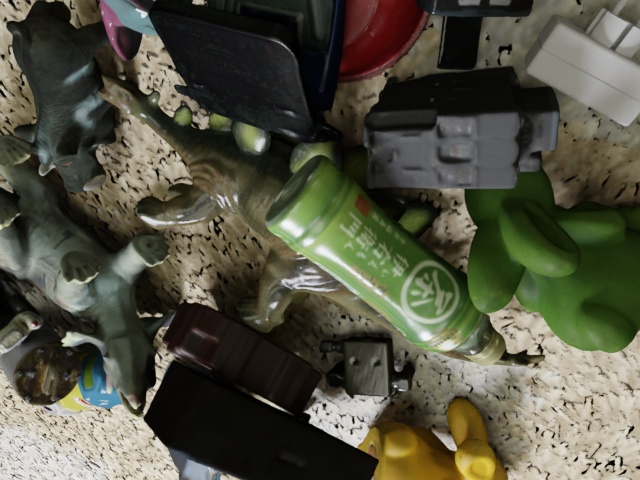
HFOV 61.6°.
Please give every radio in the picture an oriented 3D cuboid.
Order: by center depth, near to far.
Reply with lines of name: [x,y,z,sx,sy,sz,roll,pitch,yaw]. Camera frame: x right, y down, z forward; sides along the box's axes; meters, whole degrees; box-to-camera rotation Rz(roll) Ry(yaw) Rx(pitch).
radio: [-0.063,0.209,0.567,0.229,0.073,0.131,36,162,-26]

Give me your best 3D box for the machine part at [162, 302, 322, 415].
machine part: [-0.087,0.129,0.582,0.179,0.056,0.179,25,163,8]

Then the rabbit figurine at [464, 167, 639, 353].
rabbit figurine: [0.174,0.005,0.430,0.170,0.159,0.121,47,134,7]

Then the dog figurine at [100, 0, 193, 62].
dog figurine: [-0.182,-0.241,0.385,0.192,0.108,0.219,28,162,25]

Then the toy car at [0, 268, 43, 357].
toy car: [-0.401,0.089,0.665,0.202,0.073,0.056,21,146,46]

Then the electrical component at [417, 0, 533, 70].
electrical component: [0.108,-0.177,0.379,0.075,0.048,0.119,2,119,-7]

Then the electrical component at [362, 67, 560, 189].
electrical component: [0.106,-0.086,0.405,0.134,0.115,0.058,0,123,16]

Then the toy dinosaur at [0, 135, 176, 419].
toy dinosaur: [-0.306,0.018,0.616,0.405,0.131,0.192,41,136,5]

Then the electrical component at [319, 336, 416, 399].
electrical component: [0.055,0.146,0.607,0.102,0.045,0.078,-9,88,21]

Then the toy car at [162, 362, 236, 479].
toy car: [-0.141,0.228,0.682,0.162,0.103,0.109,46,127,40]

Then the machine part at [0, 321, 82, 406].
machine part: [-0.368,0.147,0.689,0.243,0.079,0.079,8,128,52]

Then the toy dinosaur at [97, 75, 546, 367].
toy dinosaur: [-0.001,-0.002,0.503,0.471,0.105,0.198,40,121,-12]

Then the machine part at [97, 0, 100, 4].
machine part: [-0.239,-0.256,0.474,0.139,0.039,0.084,22,119,8]

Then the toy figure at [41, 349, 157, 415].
toy figure: [-0.305,0.187,0.734,0.180,0.089,0.082,-21,115,20]

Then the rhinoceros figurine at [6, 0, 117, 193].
rhinoceros figurine: [-0.229,-0.123,0.502,0.073,0.112,0.190,20,142,1]

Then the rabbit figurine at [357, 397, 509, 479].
rabbit figurine: [0.140,0.260,0.619,0.173,0.122,0.162,16,115,-7]

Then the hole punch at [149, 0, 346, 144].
hole punch: [-0.042,-0.142,0.386,0.142,0.092,0.115,17,157,13]
